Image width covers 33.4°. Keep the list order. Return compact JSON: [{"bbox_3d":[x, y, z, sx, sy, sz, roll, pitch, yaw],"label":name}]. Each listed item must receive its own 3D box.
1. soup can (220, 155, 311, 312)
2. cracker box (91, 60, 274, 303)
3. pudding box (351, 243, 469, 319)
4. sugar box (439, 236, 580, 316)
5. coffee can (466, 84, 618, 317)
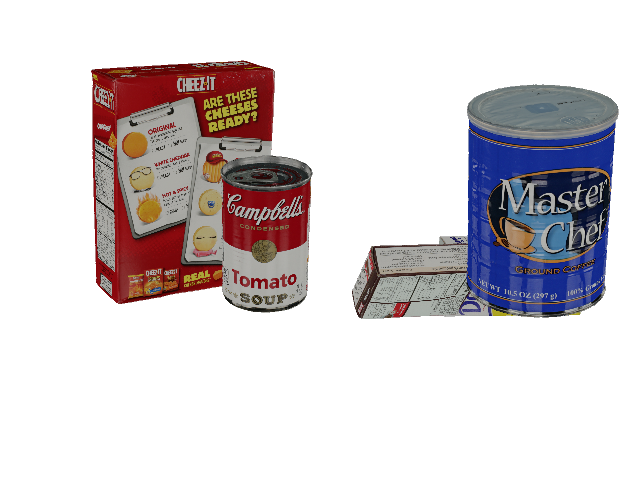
[{"bbox_3d":[-0.042,-0.005,0.807,0.068,0.102,0.068,2,24,-1],"label":"soup can"},{"bbox_3d":[-0.132,-0.059,1.023,0.163,0.214,0.072,-9,21,-32],"label":"cracker box"},{"bbox_3d":[0.096,0.041,1.074,0.113,0.039,0.090,-3,-33,-15],"label":"pudding box"},{"bbox_3d":[0.230,0.043,1.290,0.176,0.093,0.048,-2,21,-9],"label":"sugar box"},{"bbox_3d":[0.157,-0.030,0.767,0.103,0.140,0.103,-3,25,1],"label":"coffee can"}]
